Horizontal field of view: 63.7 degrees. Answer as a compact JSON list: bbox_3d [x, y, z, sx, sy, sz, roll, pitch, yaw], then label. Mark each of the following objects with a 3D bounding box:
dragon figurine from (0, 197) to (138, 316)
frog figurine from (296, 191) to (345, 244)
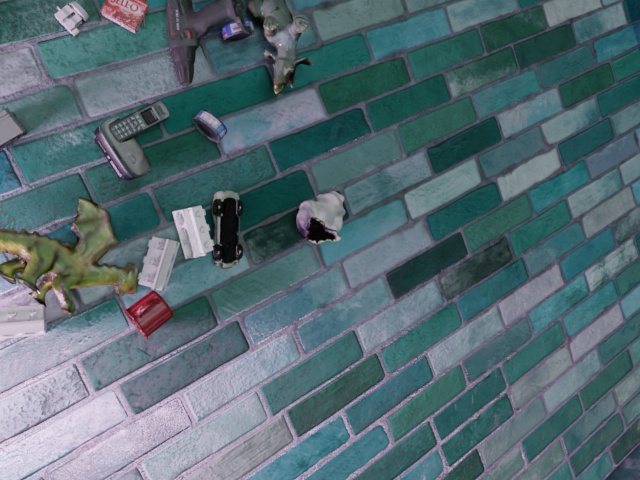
[{"bbox_3d":[-0.579,0.010,1.150,0.405,0.121,0.247,47,59,-23],"label":"dragon figurine"},{"bbox_3d":[0.004,-0.073,1.441,0.137,0.120,0.163,24,44,-16],"label":"frog figurine"}]
